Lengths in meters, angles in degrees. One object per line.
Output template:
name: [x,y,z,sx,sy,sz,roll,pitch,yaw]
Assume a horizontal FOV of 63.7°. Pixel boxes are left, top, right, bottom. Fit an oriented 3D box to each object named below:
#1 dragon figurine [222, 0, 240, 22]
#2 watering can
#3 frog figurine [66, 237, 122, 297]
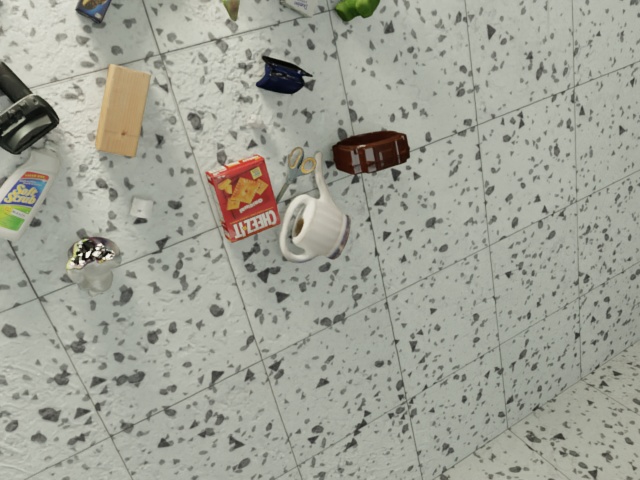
dragon figurine: [-0.172,-0.731,1.226,0.122,0.246,0.406,11,103,-26]
watering can: [0.005,-0.081,1.606,0.222,0.104,0.349,25,85,-29]
frog figurine: [-0.588,0.070,1.353,0.139,0.124,0.156,-32,155,-24]
